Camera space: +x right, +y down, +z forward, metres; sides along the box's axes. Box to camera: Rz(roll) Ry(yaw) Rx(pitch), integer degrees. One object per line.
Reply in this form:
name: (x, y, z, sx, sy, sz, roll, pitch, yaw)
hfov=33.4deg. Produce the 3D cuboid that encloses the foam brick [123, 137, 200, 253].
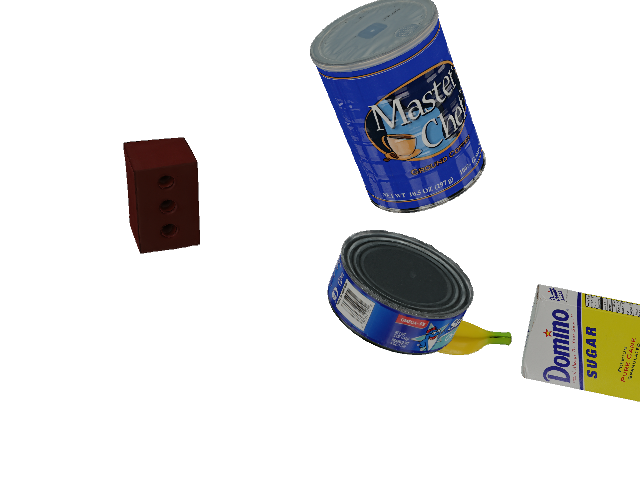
foam brick: (-0.130, -0.038, 0.874, 0.053, 0.078, 0.051, -9, 31, -16)

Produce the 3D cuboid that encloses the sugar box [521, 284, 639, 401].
sugar box: (0.295, 0.108, 1.065, 0.176, 0.093, 0.048, 9, 22, 8)

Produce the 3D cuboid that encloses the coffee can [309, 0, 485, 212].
coffee can: (0.063, -0.108, 0.850, 0.103, 0.140, 0.103, -17, 33, 11)

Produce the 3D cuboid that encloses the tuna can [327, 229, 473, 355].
tuna can: (0.048, 0.032, 0.658, 0.086, 0.034, 0.086, 15, 31, -9)

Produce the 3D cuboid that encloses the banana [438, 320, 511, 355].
banana: (0.089, 0.069, 1.035, 0.069, 0.037, 0.198, 1, 19, -44)
